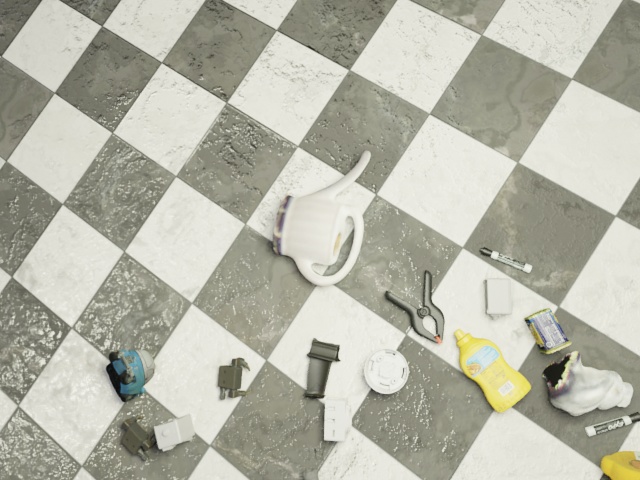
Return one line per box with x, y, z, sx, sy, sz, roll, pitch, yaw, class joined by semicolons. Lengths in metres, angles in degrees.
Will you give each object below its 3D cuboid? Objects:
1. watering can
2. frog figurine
0.004;-0.064;1.275;0.225;0.103;0.350;10;83;13;watering can
0.572;0.324;1.090;0.160;0.125;0.135;31;121;6;frog figurine
